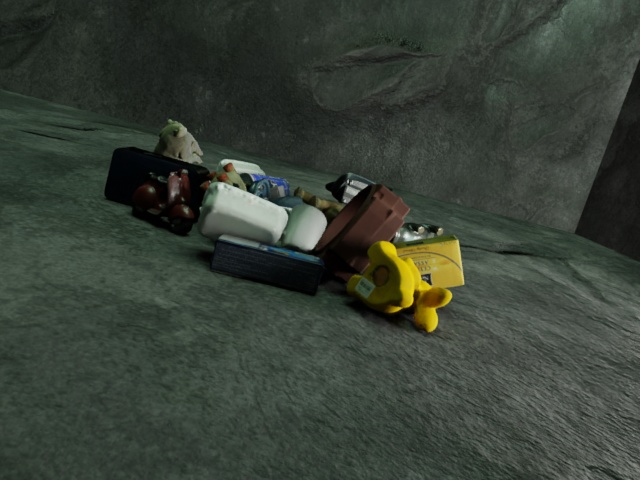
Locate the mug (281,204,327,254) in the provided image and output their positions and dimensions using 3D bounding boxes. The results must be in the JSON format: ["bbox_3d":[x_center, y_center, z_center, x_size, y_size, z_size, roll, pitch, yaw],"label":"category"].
[{"bbox_3d":[-0.048,-0.016,1.109,0.109,0.081,0.107,33,47,-15],"label":"mug"}]

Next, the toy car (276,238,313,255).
[{"bbox_3d":[-0.103,0.007,1.163,0.201,0.056,0.074,7,15,-32],"label":"toy car"}]

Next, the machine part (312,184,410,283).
[{"bbox_3d":[0.077,-0.019,1.100,0.087,0.201,0.201,39,1,-9],"label":"machine part"}]

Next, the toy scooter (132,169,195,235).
[{"bbox_3d":[-0.338,-0.100,1.176,0.184,0.135,0.075,21,15,31],"label":"toy scooter"}]

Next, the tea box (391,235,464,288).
[{"bbox_3d":[0.199,0.051,1.096,0.170,0.098,0.068,-11,9,8],"label":"tea box"}]

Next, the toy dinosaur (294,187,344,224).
[{"bbox_3d":[0.012,-0.071,1.543,0.198,0.105,0.472,18,7,-21],"label":"toy dinosaur"}]

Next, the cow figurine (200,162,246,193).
[{"bbox_3d":[-0.205,-0.089,1.202,0.127,0.085,0.195,55,9,-20],"label":"cow figurine"}]

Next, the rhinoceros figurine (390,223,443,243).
[{"bbox_3d":[0.199,-0.018,1.268,0.190,0.073,0.112,4,23,-33],"label":"rhinoceros figurine"}]

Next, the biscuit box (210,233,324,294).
[{"bbox_3d":[-0.096,0.044,0.997,0.203,0.062,0.059,15,12,-4],"label":"biscuit box"}]

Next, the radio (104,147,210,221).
[{"bbox_3d":[-0.385,-0.135,1.280,0.230,0.131,0.073,16,14,4],"label":"radio"}]

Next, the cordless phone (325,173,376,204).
[{"bbox_3d":[0.093,-0.133,1.580,0.146,0.088,0.184,21,-3,-18],"label":"cordless phone"}]

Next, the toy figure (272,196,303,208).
[{"bbox_3d":[-0.117,-0.073,1.301,0.154,0.057,0.064,-8,-3,-8],"label":"toy figure"}]

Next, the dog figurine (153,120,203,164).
[{"bbox_3d":[-0.403,-0.196,1.345,0.121,0.190,0.172,42,-19,15],"label":"dog figurine"}]

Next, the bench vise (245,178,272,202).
[{"bbox_3d":[-0.162,-0.092,1.392,0.241,0.128,0.223,13,14,12],"label":"bench vise"}]

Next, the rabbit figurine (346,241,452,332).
[{"bbox_3d":[0.163,0.092,0.990,0.163,0.122,0.173,26,-2,41],"label":"rabbit figurine"}]
